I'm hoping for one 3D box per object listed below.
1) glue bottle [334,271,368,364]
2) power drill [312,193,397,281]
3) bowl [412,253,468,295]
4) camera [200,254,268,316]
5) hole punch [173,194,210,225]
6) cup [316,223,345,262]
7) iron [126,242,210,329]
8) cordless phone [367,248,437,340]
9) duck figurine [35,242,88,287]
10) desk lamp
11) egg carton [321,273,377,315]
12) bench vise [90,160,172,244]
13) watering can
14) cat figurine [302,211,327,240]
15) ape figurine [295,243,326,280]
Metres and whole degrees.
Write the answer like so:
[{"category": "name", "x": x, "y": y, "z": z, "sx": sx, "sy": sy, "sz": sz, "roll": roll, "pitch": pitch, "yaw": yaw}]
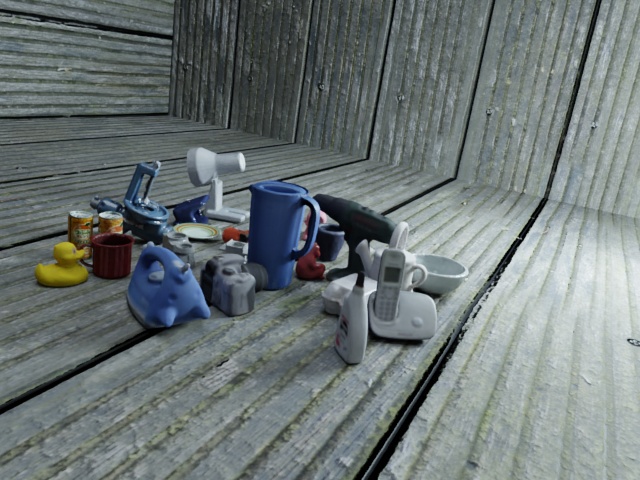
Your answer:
[{"category": "glue bottle", "x": 0.064, "y": 0.138, "z": 1.064, "sx": 0.037, "sy": 0.173, "sz": 0.078, "roll": 0, "pitch": 20, "yaw": -25}, {"category": "power drill", "x": 0.076, "y": 0.003, "z": 1.431, "sx": 0.229, "sy": 0.208, "sz": 0.076, "roll": 12, "pitch": 18, "yaw": 12}, {"category": "bowl", "x": 0.290, "y": 0.095, "z": 1.468, "sx": 0.167, "sy": 0.075, "sz": 0.167, "roll": 8, "pitch": 18, "yaw": -2}, {"category": "camera", "x": -0.173, "y": 0.084, "z": 1.239, "sx": 0.137, "sy": 0.101, "sz": 0.142, "roll": -6, "pitch": 23, "yaw": -39}, {"category": "hole punch", "x": -0.383, "y": -0.092, "z": 1.705, "sx": 0.101, "sy": 0.091, "sz": 0.108, "roll": 7, "pitch": 18, "yaw": -4}, {"category": "cup", "x": 0.015, "y": 0.006, "z": 1.583, "sx": 0.117, "sy": 0.095, "sz": 0.092, "roll": 20, "pitch": 21, "yaw": 32}, {"category": "iron", "x": -0.318, "y": 0.074, "z": 1.136, "sx": 0.119, "sy": 0.141, "sz": 0.257, "roll": -7, "pitch": 23, "yaw": -40}, {"category": "cordless phone", "x": 0.175, "y": 0.112, "z": 1.178, "sx": 0.148, "sy": 0.185, "sz": 0.094, "roll": 5, "pitch": 18, "yaw": -11}, {"category": "duck figurine", "x": -0.543, "y": 0.047, "z": 1.206, "sx": 0.105, "sy": 0.086, "sz": 0.077, "roll": -6, "pitch": 23, "yaw": -38}, {"category": "desk lamp", "x": -0.319, "y": -0.179, "z": 1.806, "sx": 0.203, "sy": 0.213, "sz": 0.118, "roll": 10, "pitch": 18, "yaw": 4}, {"category": "egg carton", "x": 0.080, "y": 0.127, "z": 1.275, "sx": 0.107, "sy": 0.069, "sz": 0.151, "roll": 20, "pitch": 21, "yaw": 33}, {"category": "bench vise", "x": -0.484, "y": -0.101, "z": 1.475, "sx": 0.208, "sy": 0.220, "sz": 0.121, "roll": 2, "pitch": 19, "yaw": -18}, {"category": "watering can", "x": 0.167, "y": 0.049, "z": 1.353, "sx": 0.173, "sy": 0.194, "sz": 0.101, "roll": 9, "pitch": 18, "yaw": 2}, {"category": "cat figurine", "x": -0.013, "y": -0.059, "z": 1.733, "sx": 0.067, "sy": 0.118, "sz": 0.128, "roll": 8, "pitch": 18, "yaw": -1}, {"category": "ape figurine", "x": -0.022, "y": 0.049, "z": 1.433, "sx": 0.076, "sy": 0.092, "sz": 0.077, "roll": 1, "pitch": 19, "yaw": -23}]
